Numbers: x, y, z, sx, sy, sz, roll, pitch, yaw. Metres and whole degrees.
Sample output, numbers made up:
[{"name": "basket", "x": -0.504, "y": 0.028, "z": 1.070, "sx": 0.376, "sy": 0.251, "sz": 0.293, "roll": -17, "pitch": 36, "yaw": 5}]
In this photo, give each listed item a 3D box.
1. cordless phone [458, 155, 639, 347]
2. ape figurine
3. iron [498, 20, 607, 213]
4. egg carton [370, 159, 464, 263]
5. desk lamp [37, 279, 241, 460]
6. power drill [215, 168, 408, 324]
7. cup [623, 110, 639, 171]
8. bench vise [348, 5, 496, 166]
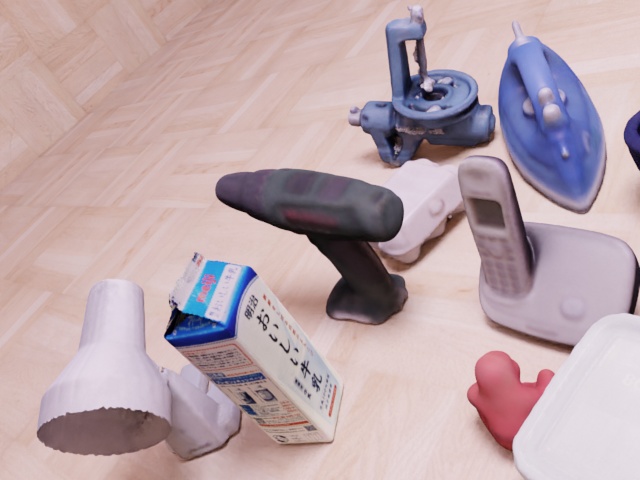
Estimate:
[{"name": "cordless phone", "x": 0.199, "y": 0.006, "z": 0.516, "sx": 0.147, "sy": 0.185, "sz": 0.094, "roll": 10, "pitch": 53, "yaw": 46}, {"name": "ape figurine", "x": 0.158, "y": 0.128, "z": 0.482, "sx": 0.077, "sy": 0.092, "sz": 0.076, "roll": -4, "pitch": 44, "yaw": 37}, {"name": "iron", "x": 0.276, "y": -0.163, "z": 0.699, "sx": 0.118, "sy": 0.142, "sz": 0.258, "roll": -20, "pitch": 37, "yaw": 20}, {"name": "egg carton", "x": 0.122, "y": -0.040, "z": 0.741, "sx": 0.150, "sy": 0.070, "sz": 0.107, "roll": -44, "pitch": 35, "yaw": -15}, {"name": "desk lamp", "x": -0.186, "y": 0.155, "z": 0.625, "sx": 0.117, "sy": 0.214, "sz": 0.203, "roll": -23, "pitch": 35, "yaw": 15}, {"name": "power drill", "x": 0.006, "y": 0.002, "z": 0.659, "sx": 0.228, "sy": 0.209, "sz": 0.076, "roll": 0, "pitch": 47, "yaw": 40}, {"name": "cup", "x": 0.367, "y": -0.078, "z": 0.561, "sx": 0.092, "sy": 0.095, "sz": 0.117, "roll": -41, "pitch": 35, "yaw": -10}, {"name": "bench vise", "x": 0.121, "y": -0.207, "z": 0.812, "sx": 0.207, "sy": 0.220, "sz": 0.121, "roll": -19, "pitch": 37, "yaw": 21}]
